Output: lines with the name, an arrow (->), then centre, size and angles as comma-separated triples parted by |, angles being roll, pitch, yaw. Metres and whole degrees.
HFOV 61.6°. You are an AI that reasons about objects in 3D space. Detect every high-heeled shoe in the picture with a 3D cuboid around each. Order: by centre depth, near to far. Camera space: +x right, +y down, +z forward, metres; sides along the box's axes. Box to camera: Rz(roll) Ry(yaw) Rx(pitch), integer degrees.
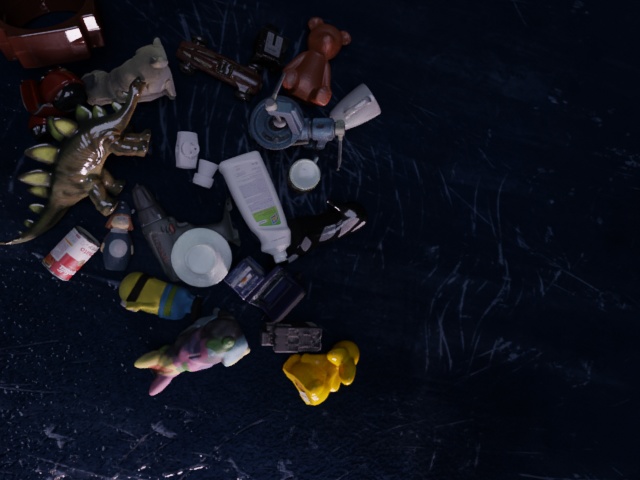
high-heeled shoe -> -0.003, -0.004, 1.261 | 0.248, 0.086, 0.145 | -44, 137, 16

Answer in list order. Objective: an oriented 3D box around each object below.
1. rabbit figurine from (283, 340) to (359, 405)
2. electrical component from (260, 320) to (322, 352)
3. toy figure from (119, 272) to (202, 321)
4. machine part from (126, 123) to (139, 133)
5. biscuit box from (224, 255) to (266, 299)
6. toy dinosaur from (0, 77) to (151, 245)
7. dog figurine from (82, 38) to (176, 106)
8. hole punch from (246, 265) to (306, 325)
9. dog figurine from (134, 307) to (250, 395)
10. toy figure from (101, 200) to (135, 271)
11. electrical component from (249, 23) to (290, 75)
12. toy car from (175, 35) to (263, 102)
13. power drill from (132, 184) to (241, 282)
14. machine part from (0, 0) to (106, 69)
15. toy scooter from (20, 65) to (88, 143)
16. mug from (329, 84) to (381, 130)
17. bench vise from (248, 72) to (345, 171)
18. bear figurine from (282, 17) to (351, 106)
rabbit figurine -> 0.020, 0.283, 1.228 | 0.173, 0.162, 0.122 | -30, 84, -25
electrical component -> -0.069, 0.216, 1.216 | 0.134, 0.115, 0.058 | 2, 87, -9
toy figure -> -0.351, 0.126, 1.185 | 0.180, 0.082, 0.089 | 11, 71, -2
machine part -> -0.468, -0.223, 1.178 | 0.139, 0.039, 0.084 | -13, 88, -7
biscuit box -> -0.158, 0.075, 1.152 | 0.059, 0.203, 0.063 | 44, 87, -4
toy dinosaur -> -0.504, -0.144, 1.118 | 0.198, 0.105, 0.471 | 30, 105, -23
dog figurine -> -0.410, -0.335, 1.122 | 0.191, 0.172, 0.121 | -17, 84, -16
hole punch -> -0.104, 0.114, 1.205 | 0.092, 0.116, 0.142 | 41, 87, -14
dog figurine -> -0.279, 0.246, 1.156 | 0.219, 0.192, 0.108 | -30, 103, -23
toy figure -> -0.440, -0.011, 1.180 | 0.064, 0.058, 0.154 | 6, 90, -51
electrical component -> -0.109, -0.441, 1.208 | 0.075, 0.048, 0.119 | 22, 70, -24
toy car -> -0.224, -0.387, 1.207 | 0.202, 0.053, 0.089 | 25, 90, -10
power drill -> -0.288, -0.034, 1.191 | 0.207, 0.086, 0.231 | -16, 96, -12
machine part -> -0.550, -0.447, 1.091 | 0.201, 0.087, 0.201 | -15, 60, -9
toy scooter -> -0.569, -0.305, 1.125 | 0.184, 0.075, 0.135 | -35, 77, 28
mug -> 0.077, -0.296, 1.235 | 0.107, 0.110, 0.080 | -34, 104, 5
bench vise -> -0.058, -0.250, 1.151 | 0.224, 0.240, 0.128 | 13, 86, 9
bear figurine -> -0.003, -0.404, 1.206 | 0.120, 0.132, 0.195 | 27, 93, -13
